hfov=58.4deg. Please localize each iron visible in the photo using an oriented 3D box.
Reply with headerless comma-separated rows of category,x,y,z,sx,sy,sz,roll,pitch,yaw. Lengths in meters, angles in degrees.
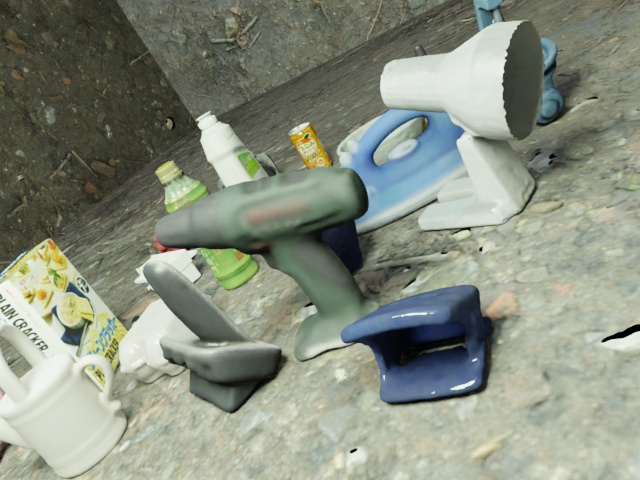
iron,0.116,-0.124,0.834,0.258,0.142,0.118,-32,21,-1

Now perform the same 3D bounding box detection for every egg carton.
egg carton,-0.214,0.132,0.815,0.107,0.069,0.150,-22,23,25

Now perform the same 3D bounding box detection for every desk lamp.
desk lamp,0.171,-0.126,0.659,0.202,0.214,0.118,-7,32,47

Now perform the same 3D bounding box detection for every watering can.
watering can,-0.337,0.187,0.684,0.173,0.194,0.100,-39,22,-20

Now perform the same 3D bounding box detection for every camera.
camera,-0.160,-0.142,1.312,0.143,0.101,0.136,-34,21,-7

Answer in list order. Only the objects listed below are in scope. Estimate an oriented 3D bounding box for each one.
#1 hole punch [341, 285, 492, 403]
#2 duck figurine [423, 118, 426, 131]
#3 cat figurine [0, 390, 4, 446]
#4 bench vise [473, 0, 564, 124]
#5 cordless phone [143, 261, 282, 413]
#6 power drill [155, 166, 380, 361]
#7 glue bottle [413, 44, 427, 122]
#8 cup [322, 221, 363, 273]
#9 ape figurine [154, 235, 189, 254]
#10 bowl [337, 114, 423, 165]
hole punch,0.084,0.075,0.500,0.108,0.091,0.101,-18,24,31
duck figurine,0.202,-0.231,1.033,0.104,0.086,0.078,-7,32,47
cat figurine,-0.499,0.273,0.823,0.067,0.118,0.128,-6,32,48
bench vise,0.265,-0.283,0.874,0.121,0.220,0.207,-36,21,-11
cordless phone,-0.141,0.091,0.644,0.147,0.185,0.094,-5,34,50
power drill,-0.037,0.024,0.616,0.229,0.209,0.075,-24,22,19
glue bottle,0.195,-0.241,0.943,0.078,0.173,0.037,-11,29,42
cup,0.007,0.003,0.764,0.092,0.095,0.117,-40,23,-22
ape figurine,-0.305,0.018,1.165,0.077,0.092,0.076,-16,26,34
bowl,0.118,-0.168,1.024,0.167,0.075,0.167,-27,21,12
